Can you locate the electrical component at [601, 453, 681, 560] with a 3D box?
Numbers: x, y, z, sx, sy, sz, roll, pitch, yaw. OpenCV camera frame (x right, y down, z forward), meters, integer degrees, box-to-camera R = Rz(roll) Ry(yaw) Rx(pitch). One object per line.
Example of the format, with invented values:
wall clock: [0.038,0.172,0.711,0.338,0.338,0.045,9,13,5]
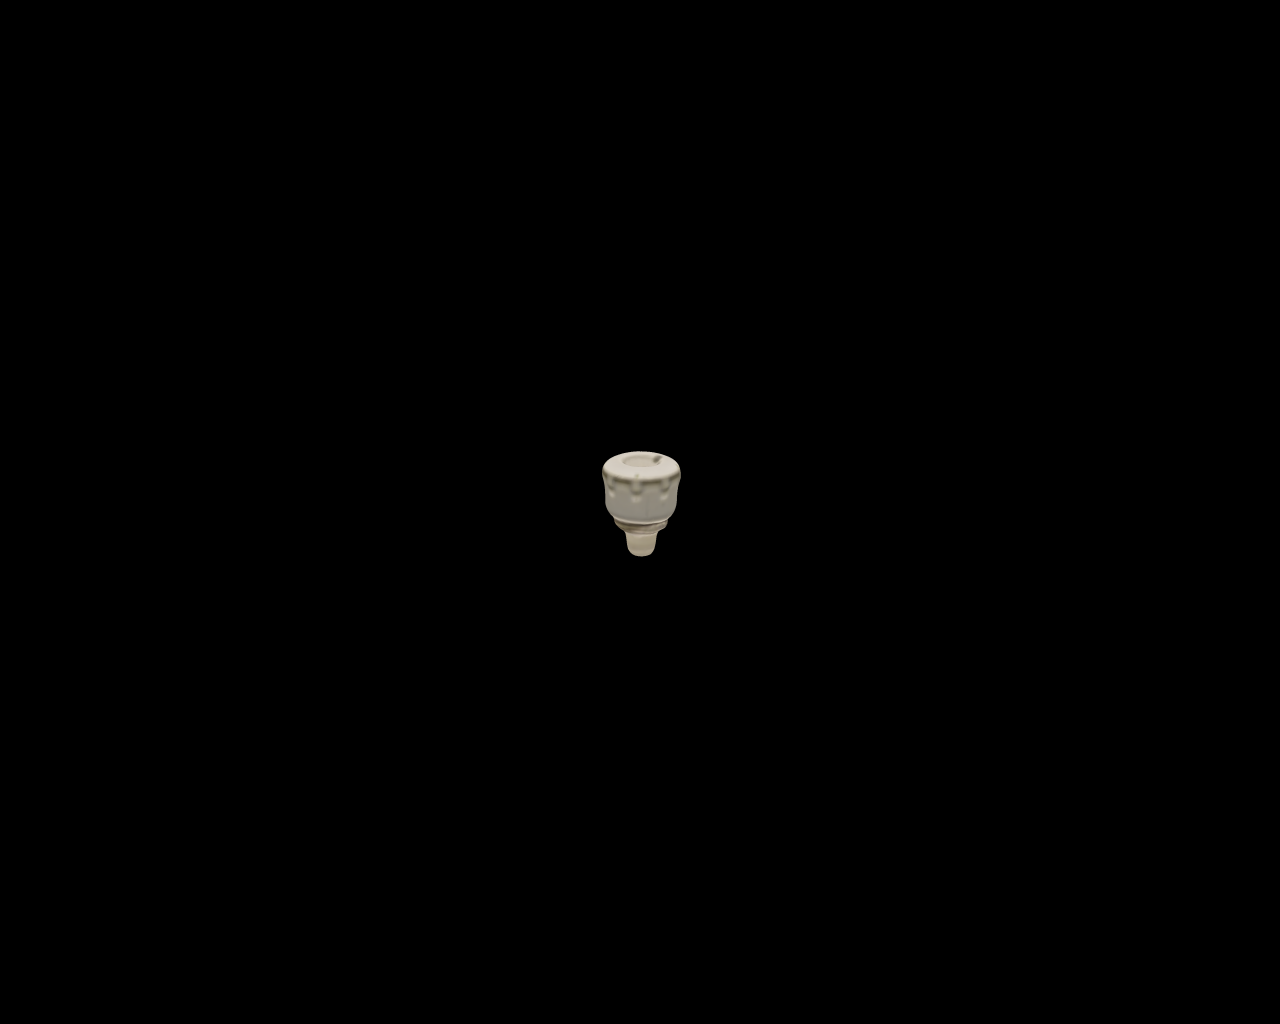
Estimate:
electrical component: [0.001,-0.003,0.650,0.048,0.062,0.048,0,21,0]
